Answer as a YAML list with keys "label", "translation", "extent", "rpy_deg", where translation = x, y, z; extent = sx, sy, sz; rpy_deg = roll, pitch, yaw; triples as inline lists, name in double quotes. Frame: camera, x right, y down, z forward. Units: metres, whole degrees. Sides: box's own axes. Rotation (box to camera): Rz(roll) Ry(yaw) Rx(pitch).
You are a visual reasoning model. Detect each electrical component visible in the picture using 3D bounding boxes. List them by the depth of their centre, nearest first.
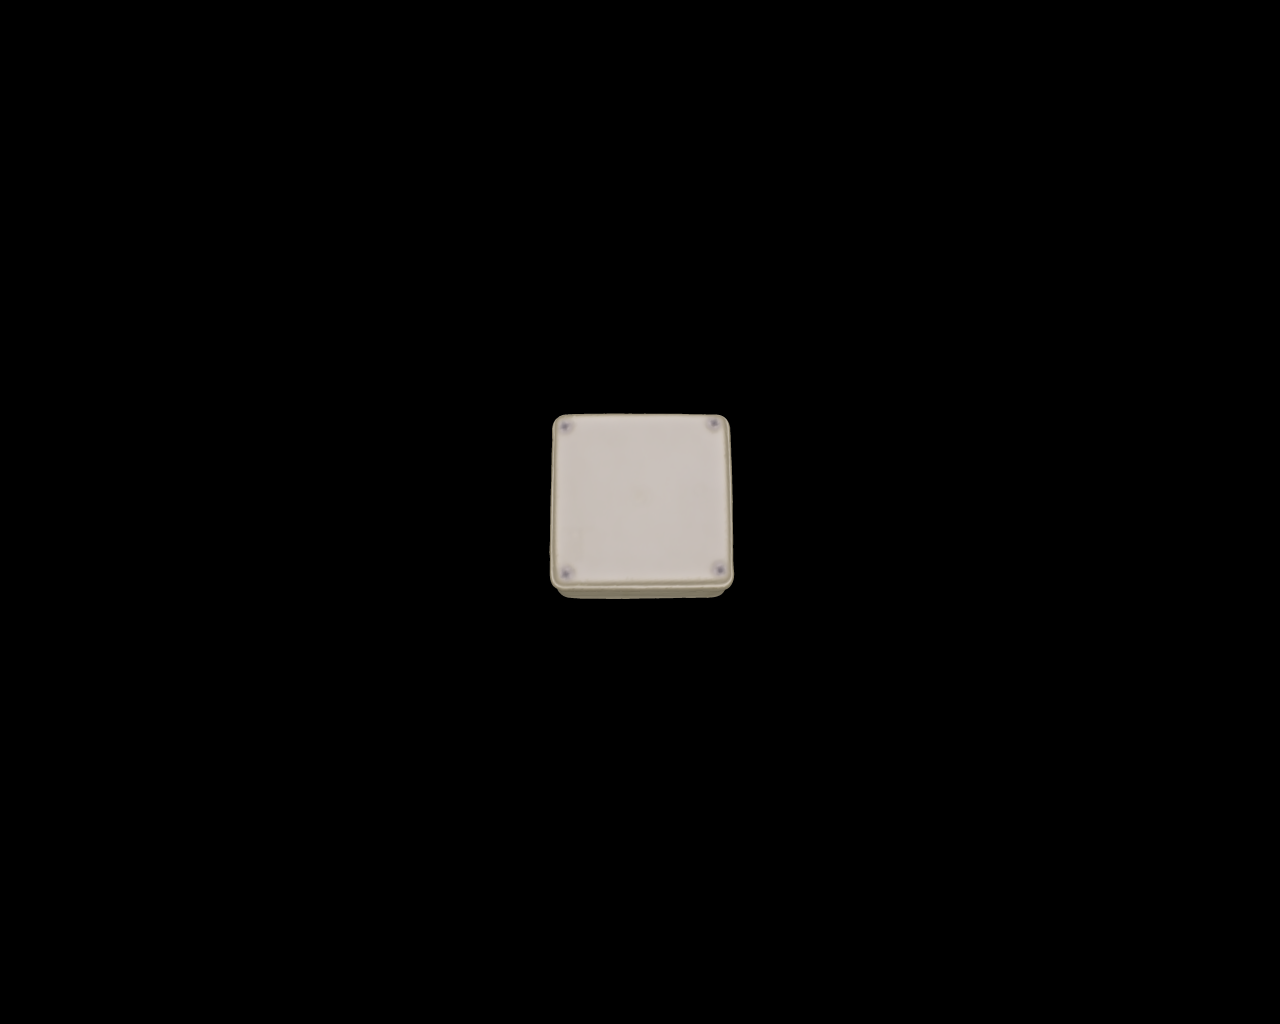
- label: "electrical component"
  translation: [0.001, -0.003, 0.650]
  extent: [0.109, 0.109, 0.056]
  rpy_deg: [0, -13, 0]
